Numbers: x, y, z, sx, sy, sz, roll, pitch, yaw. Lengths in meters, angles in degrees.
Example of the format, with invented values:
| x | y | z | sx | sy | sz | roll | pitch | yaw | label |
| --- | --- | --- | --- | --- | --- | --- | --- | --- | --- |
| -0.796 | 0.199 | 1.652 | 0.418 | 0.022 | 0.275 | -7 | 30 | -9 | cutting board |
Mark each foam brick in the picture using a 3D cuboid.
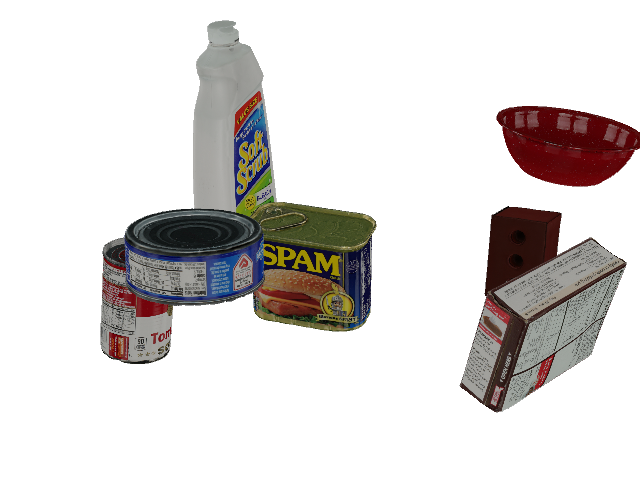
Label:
| x | y | z | sx | sy | sz | roll | pitch | yaw | label |
| --- | --- | --- | --- | --- | --- | --- | --- | --- | --- |
| 0.182 | 0.013 | 0.958 | 0.053 | 0.078 | 0.051 | 8 | 16 | 25 | foam brick |

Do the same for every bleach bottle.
| x | y | z | sx | sy | sz | roll | pitch | yaw | label |
| --- | --- | --- | --- | --- | --- | --- | --- | --- | --- |
| -0.096 | -0.101 | 1.118 | 0.068 | 0.251 | 0.102 | 14 | 31 | 32 | bleach bottle |

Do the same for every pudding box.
| x | y | z | sx | sy | sz | roll | pitch | yaw | label |
| --- | --- | --- | --- | --- | --- | --- | --- | --- | --- |
| 0.154 | 0.058 | 0.736 | 0.113 | 0.090 | 0.039 | -25 | 48 | -36 | pudding box |

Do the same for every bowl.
| x | y | z | sx | sy | sz | roll | pitch | yaw | label |
| --- | --- | --- | --- | --- | --- | --- | --- | --- | --- |
| 0.270 | -0.100 | 1.176 | 0.162 | 0.055 | 0.162 | 6 | 23 | -3 | bowl |

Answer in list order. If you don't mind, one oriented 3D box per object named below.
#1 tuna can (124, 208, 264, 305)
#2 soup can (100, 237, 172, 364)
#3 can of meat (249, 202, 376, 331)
| x | y | z | sx | sy | sz | roll | pitch | yaw | label |
| --- | --- | --- | --- | --- | --- | --- | --- | --- | --- |
| -0.077 | 0.008 | 0.653 | 0.086 | 0.034 | 0.086 | 0 | 19 | 0 | tuna can |
| -0.172 | 0.056 | 1.000 | 0.068 | 0.102 | 0.068 | 6 | 22 | -2 | soup can |
| -0.008 | 0.022 | 0.866 | 0.102 | 0.084 | 0.057 | 9 | 31 | 17 | can of meat |
